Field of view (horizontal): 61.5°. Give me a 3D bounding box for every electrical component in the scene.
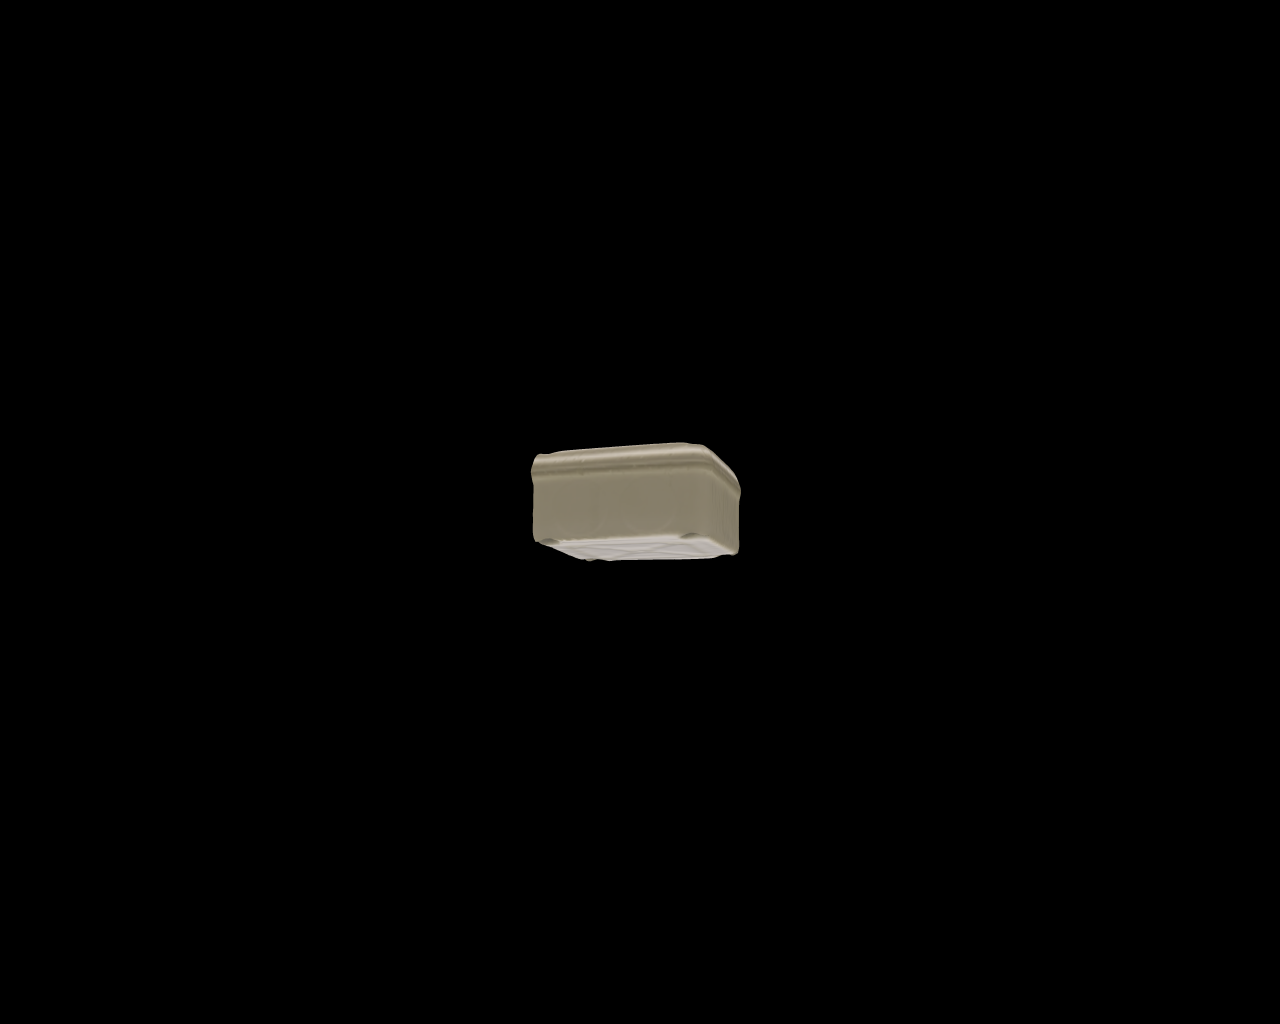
[{"bbox_3d":[0.001,-0.003,0.650,0.109,0.056,0.108,-3,-10,15],"label":"electrical component"}]
